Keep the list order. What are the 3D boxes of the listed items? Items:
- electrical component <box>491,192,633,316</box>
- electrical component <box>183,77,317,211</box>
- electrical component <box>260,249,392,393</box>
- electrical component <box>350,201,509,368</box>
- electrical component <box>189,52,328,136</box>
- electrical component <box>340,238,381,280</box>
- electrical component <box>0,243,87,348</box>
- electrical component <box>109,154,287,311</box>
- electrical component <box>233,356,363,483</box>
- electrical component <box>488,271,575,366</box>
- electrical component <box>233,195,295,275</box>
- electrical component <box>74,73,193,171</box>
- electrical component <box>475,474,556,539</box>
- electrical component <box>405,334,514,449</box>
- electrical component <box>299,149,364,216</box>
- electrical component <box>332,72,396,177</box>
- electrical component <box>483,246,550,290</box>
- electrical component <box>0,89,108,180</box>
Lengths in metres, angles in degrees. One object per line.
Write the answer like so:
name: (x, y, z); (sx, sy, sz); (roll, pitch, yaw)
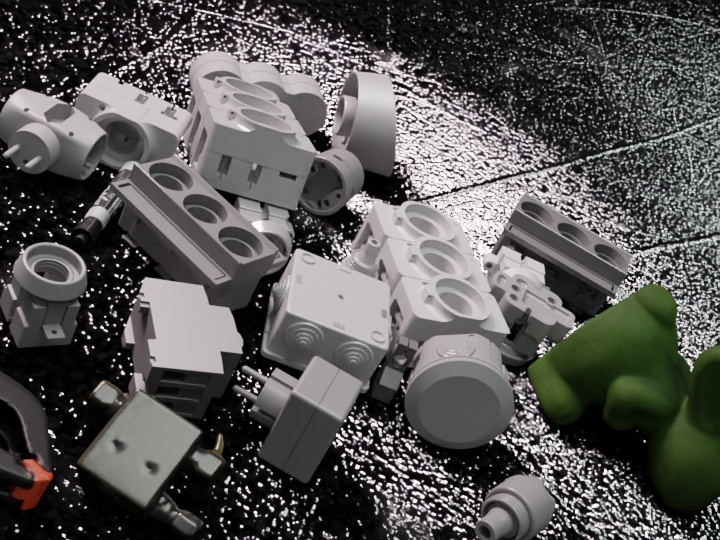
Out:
electrical component: (0.195, -0.013, 1.052); (0.121, 0.063, 0.078); (31, 33, 4)
electrical component: (-0.100, -0.118, 0.943); (0.089, 0.061, 0.150); (15, 20, -20)
electrical component: (-0.024, 0.037, 0.834); (0.100, 0.048, 0.099); (22, 34, -12)
electrical component: (0.058, 0.012, 0.917); (0.089, 0.061, 0.150); (11, 36, -25)
electrical component: (-0.096, -0.162, 1.051); (0.138, 0.052, 0.073); (11, 37, -25)
electrical component: (0.000, 0.000, 0.891); (0.035, 0.061, 0.035); (19, 34, -13)
electrical component: (-0.211, 0.016, 0.718); (0.048, 0.055, 0.066); (-2, 43, -38)
electrical component: (-0.128, -0.025, 0.829); (0.121, 0.063, 0.079); (42, 35, 20)
electrical component: (-0.049, 0.091, 0.725); (0.077, 0.065, 0.047); (30, 33, 2)
electrical component: (0.138, 0.046, 0.934); (0.078, 0.057, 0.058); (31, 33, 4)
electrical component: (-0.083, -0.028, 0.884); (0.066, 0.048, 0.055); (14, 28, -22)
electrical component: (-0.198, -0.120, 0.920); (0.089, 0.050, 0.055); (24, 32, -6)
electrical component: (0.105, 0.171, 0.751); (0.043, 0.043, 0.062); (44, 38, 23)
electrical component: (0.074, 0.090, 0.807); (0.080, 0.080, 0.051); (23, 28, -8)
electrical component: (-0.028, -0.083, 0.992); (0.055, 0.055, 0.047); (35, 30, 10)
electrical component: (0.009, -0.147, 1.071); (0.064, 0.099, 0.099); (10, 37, -16)
electrical component: (0.144, 0.013, 0.996); (0.066, 0.048, 0.055); (24, 26, -6)
electrical component: (-0.254, -0.101, 0.858); (0.077, 0.043, 0.079); (28, 32, 0)
